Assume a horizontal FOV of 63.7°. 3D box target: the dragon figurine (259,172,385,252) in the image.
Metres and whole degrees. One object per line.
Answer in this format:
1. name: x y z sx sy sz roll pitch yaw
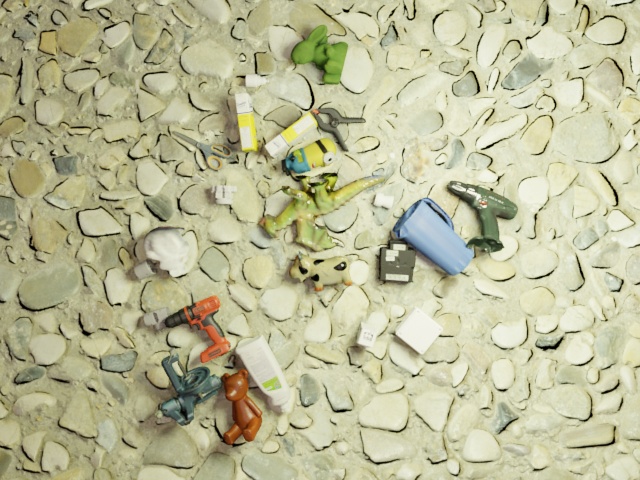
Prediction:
1. dragon figurine: 0.005 -0.082 1.637 0.410 0.124 0.239 -2 109 3

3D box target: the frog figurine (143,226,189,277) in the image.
1. frog figurine: -0.483 0.038 1.627 0.138 0.121 0.161 -7 80 -17
